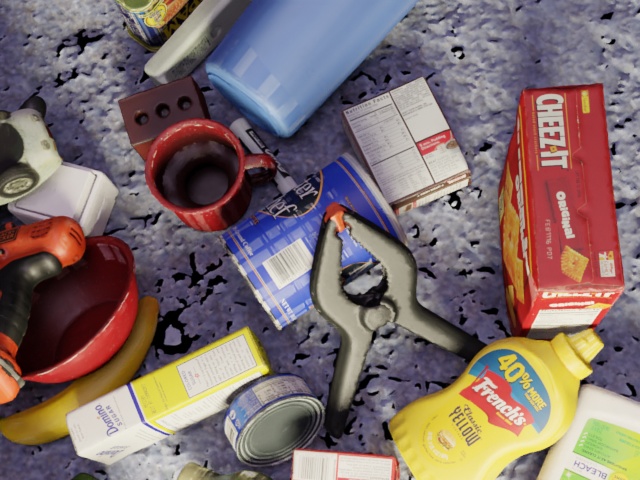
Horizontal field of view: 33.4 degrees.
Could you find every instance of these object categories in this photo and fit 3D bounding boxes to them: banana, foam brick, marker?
[{"bbox_3d":[-0.220,0.131,0.984,0.197,0.037,0.070,-35,73,-4],"label":"banana"},{"bbox_3d":[-0.148,-0.117,1.042,0.078,0.051,0.053,-19,73,0],"label":"foam brick"},{"bbox_3d":[-0.046,-0.069,1.032,0.020,0.020,0.121,-37,73,-5],"label":"marker"}]

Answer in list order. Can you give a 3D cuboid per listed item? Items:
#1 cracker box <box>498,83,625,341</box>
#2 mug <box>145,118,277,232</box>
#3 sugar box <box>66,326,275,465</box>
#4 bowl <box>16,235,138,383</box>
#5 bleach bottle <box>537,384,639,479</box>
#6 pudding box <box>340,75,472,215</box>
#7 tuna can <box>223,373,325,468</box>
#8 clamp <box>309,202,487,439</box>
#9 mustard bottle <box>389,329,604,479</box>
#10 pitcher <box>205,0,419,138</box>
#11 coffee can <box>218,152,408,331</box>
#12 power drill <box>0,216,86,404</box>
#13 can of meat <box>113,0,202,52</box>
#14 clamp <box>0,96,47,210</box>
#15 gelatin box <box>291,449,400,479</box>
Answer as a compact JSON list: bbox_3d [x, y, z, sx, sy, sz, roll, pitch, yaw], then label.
[{"bbox_3d":[0.193,-0.011,0.885,0.072,0.213,0.164,-3,73,5],"label":"cracker box"},{"bbox_3d":[-0.098,-0.059,1.003,0.117,0.081,0.093,-13,73,3],"label":"mug"},{"bbox_3d":[-0.128,0.139,0.943,0.176,0.093,0.048,-23,72,-1],"label":"sugar box"},{"bbox_3d":[-0.222,0.073,0.971,0.162,0.055,0.162,-21,41,19],"label":"bowl"},{"bbox_3d":[0.216,0.253,0.886,0.103,0.068,0.251,22,79,12],"label":"bleach bottle"},{"bbox_3d":[0.081,-0.089,1.014,0.090,0.039,0.113,-24,70,-1],"label":"pudding box"},{"bbox_3d":[-0.040,0.157,0.929,0.086,0.086,0.034,-34,49,-4],"label":"tuna can"},{"bbox_3d":[0.059,0.060,0.924,0.164,0.036,0.210,-18,111,-4],"label":"clamp"},{"bbox_3d":[0.156,0.138,0.897,0.192,0.058,0.096,-40,63,14],"label":"mustard bottle"},{"bbox_3d":[-0.002,-0.223,1.026,0.145,0.149,0.243,40,85,0],"label":"pitcher"},{"bbox_3d":[-0.006,0.001,0.963,0.140,0.103,0.103,-33,73,-4],"label":"coffee can"},{"bbox_3d":[-0.308,0.066,0.951,0.185,0.057,0.187,-17,42,23],"label":"power drill"},{"bbox_3d":[-0.158,-0.252,1.065,0.057,0.084,0.102,37,81,15],"label":"can of meat"},{"bbox_3d":[-0.343,-0.073,1.055,0.120,0.039,0.171,18,81,39],"label":"clamp"},{"bbox_3d":[0.024,0.200,0.917,0.089,0.073,0.030,3,75,7],"label":"gelatin box"}]
